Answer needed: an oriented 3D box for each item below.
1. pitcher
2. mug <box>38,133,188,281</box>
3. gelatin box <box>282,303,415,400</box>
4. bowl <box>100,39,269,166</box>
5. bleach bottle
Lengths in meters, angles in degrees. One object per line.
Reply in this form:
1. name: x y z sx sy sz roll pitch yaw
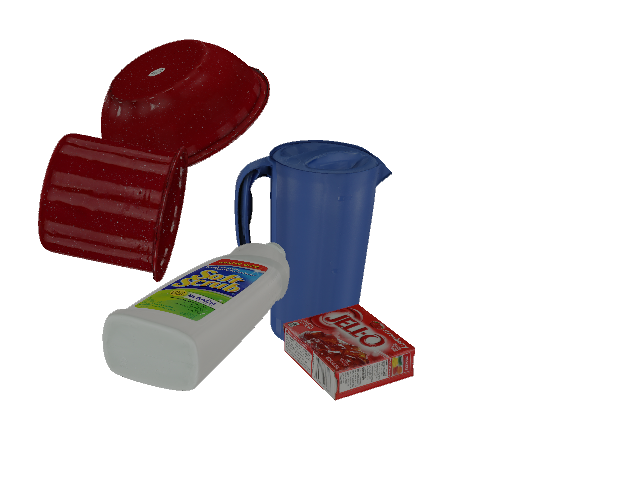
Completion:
1. pitcher: -0.013 0.005 1.307 0.149 0.243 0.144 16 24 28
2. mug: -0.138 -0.029 0.727 0.081 0.093 0.117 11 19 -1
3. gelatin box: 0.021 0.086 0.854 0.073 0.030 0.089 -13 27 -26
4. bowl: -0.127 -0.123 0.911 0.162 0.055 0.162 -17 36 13
5. bleach bottle: -0.104 0.057 1.049 0.103 0.068 0.250 12 25 18
